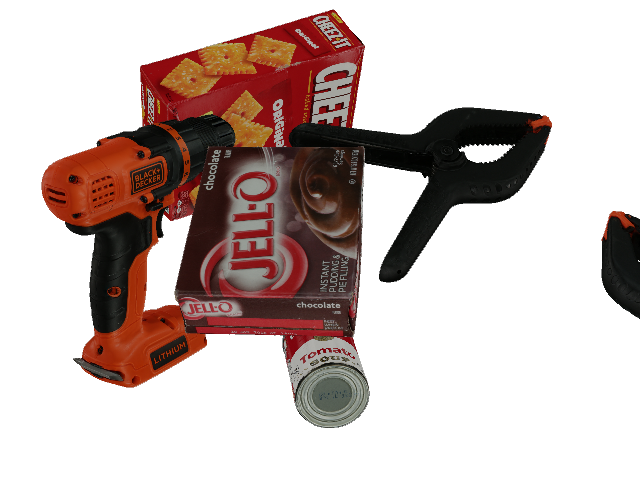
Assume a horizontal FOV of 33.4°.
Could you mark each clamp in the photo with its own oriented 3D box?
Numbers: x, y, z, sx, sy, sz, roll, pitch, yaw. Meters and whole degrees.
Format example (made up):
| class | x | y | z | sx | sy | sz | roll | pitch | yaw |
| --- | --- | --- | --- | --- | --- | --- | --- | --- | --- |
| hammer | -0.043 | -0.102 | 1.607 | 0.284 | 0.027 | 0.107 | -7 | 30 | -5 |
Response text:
| class | x | y | z | sx | sy | sz | roll | pitch | yaw |
| --- | --- | --- | --- | --- | --- | --- | --- | --- | --- |
| clamp | 0.098 | -0.051 | 0.847 | 0.209 | 0.165 | 0.036 | -14 | -35 | -15 |
| clamp | 0.253 | 0.043 | 0.714 | 0.120 | 0.039 | 0.171 | -2 | 45 | -19 |

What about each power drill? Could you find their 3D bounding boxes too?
| class | x | y | z | sx | sy | sz | roll | pitch | yaw |
| --- | --- | --- | --- | --- | --- | --- | --- | --- | --- |
| power drill | -0.129 | 0.004 | 0.820 | 0.057 | 0.188 | 0.184 | 14 | 26 | 34 |

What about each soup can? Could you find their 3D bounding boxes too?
| class | x | y | z | sx | sy | sz | roll | pitch | yaw |
| --- | --- | --- | --- | --- | --- | --- | --- | --- | --- |
| soup can | 0.003 | 0.116 | 0.973 | 0.068 | 0.068 | 0.102 | 0 | 24 | -8 |

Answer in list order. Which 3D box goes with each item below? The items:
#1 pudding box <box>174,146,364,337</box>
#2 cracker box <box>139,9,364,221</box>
| class | x | y | z | sx | sy | sz | roll | pitch | yaw |
| --- | --- | --- | --- | --- | --- | --- | --- | --- | --- |
| pudding box | -0.023 | -0.002 | 0.570 | 0.090 | 0.039 | 0.113 | 1 | 45 | 6 |
| cracker box | -0.068 | -0.122 | 1.066 | 0.213 | 0.072 | 0.164 | -20 | -35 | -22 |
